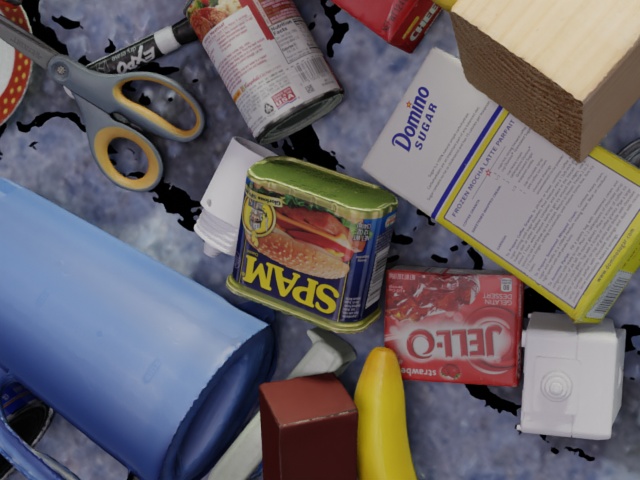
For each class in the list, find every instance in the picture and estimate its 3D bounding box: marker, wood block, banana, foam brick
[{"bbox_3d":[-0.128,-0.132,0.757,0.121,0.020,0.020,-22,87,17],"label":"marker"},{"bbox_3d":[0.175,-0.157,0.584,0.090,0.090,0.206,41,87,21],"label":"wood block"},{"bbox_3d":[0.063,0.167,0.695,0.069,0.037,0.198,-33,98,-12],"label":"banana"},{"bbox_3d":[-0.008,0.132,0.681,0.053,0.051,0.078,-7,116,-15],"label":"foam brick"}]

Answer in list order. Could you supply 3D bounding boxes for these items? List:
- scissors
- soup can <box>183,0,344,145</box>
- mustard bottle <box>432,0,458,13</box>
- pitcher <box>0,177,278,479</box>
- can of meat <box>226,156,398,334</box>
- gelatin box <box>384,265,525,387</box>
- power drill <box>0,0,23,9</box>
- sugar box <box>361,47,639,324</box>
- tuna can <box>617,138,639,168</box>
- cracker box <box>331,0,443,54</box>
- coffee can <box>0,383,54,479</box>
[{"bbox_3d":[-0.179,-0.100,0.756,0.202,0.016,0.096,20,107,3],"label":"scissors"},{"bbox_3d":[-0.036,-0.123,0.702,0.069,0.068,0.102,-30,87,17],"label":"soup can"},{"bbox_3d":[0.034,-0.218,0.603,0.192,0.058,0.096,39,103,13],"label":"mustard bottle"},{"bbox_3d":[-0.163,0.065,0.722,0.243,0.149,0.145,30,116,17],"label":"pitcher"},{"bbox_3d":[-0.004,0.001,0.684,0.102,0.057,0.084,20,115,22],"label":"can of meat"},{"bbox_3d":[0.087,0.056,0.696,0.089,0.030,0.073,2,95,18],"label":"gelatin box"},{"bbox_3d":[-0.173,-0.260,0.715,0.188,0.057,0.184,-39,39,28],"label":"power drill"},{"bbox_3d":[0.118,-0.036,0.651,0.176,0.048,0.093,39,105,31],"label":"sugar box"},{"bbox_3d":[0.213,-0.024,0.650,0.086,0.033,0.086,1,94,17],"label":"tuna can"},{"bbox_3d":[0.016,-0.247,0.676,0.214,0.072,0.164,39,103,12],"label":"cracker box"},{"bbox_3d":[-0.281,0.113,0.778,0.140,0.102,0.103,38,104,11],"label":"coffee can"}]
